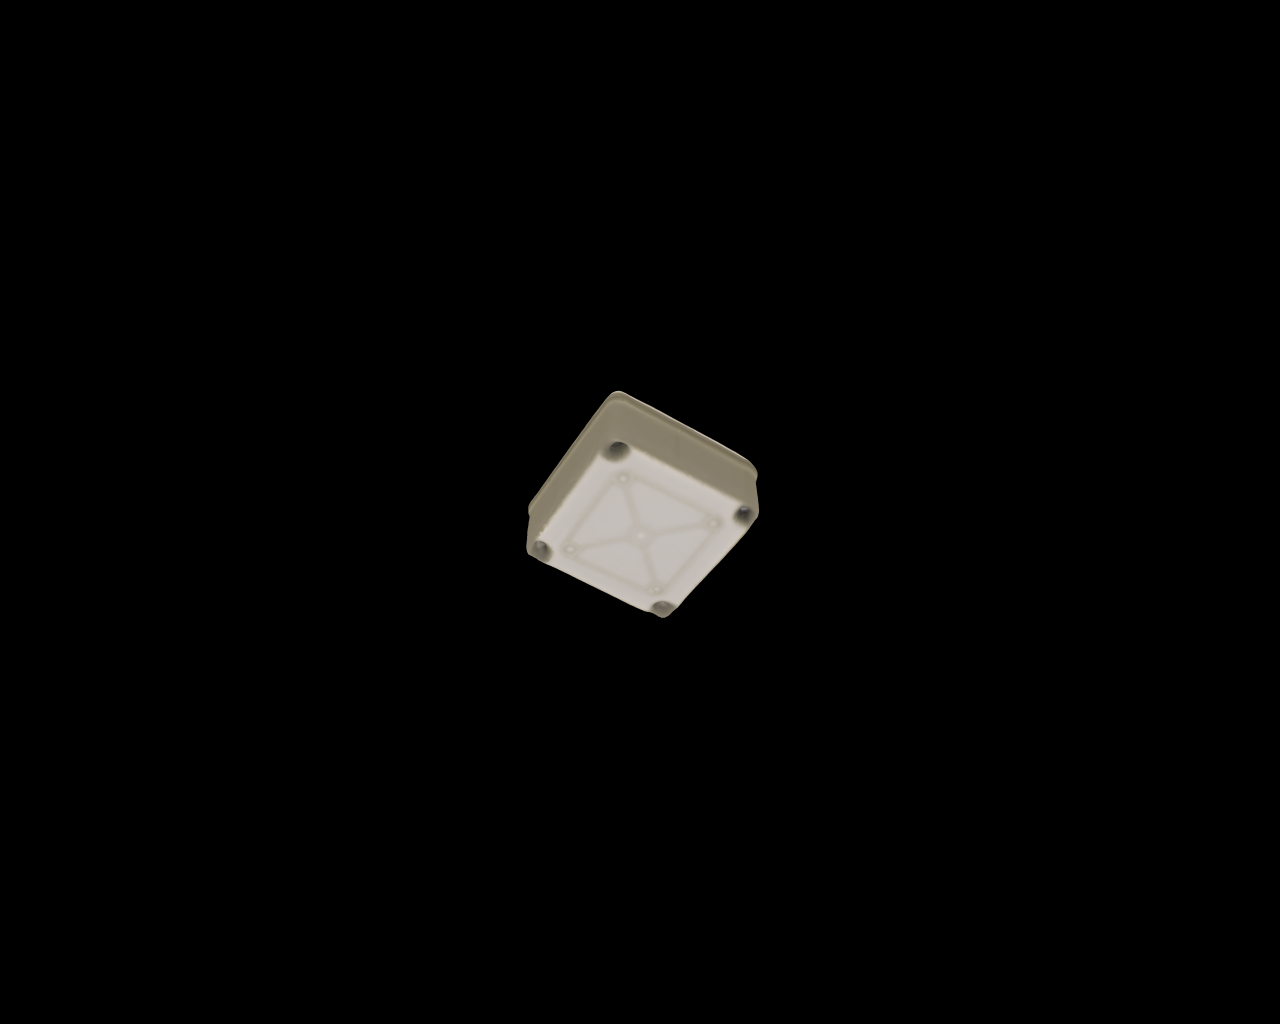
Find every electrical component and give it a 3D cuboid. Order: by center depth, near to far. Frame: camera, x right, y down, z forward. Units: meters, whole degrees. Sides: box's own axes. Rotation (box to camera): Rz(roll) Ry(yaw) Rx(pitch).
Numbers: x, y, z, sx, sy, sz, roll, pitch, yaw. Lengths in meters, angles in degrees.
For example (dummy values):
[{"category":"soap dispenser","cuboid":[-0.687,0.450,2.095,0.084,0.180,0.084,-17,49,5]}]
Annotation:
[{"category":"electrical component","cuboid":[0.001,-0.003,0.650,0.109,0.108,0.056,27,33,-19]}]
